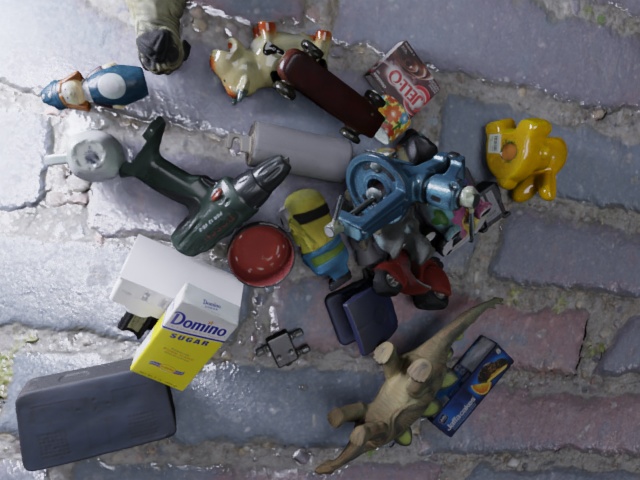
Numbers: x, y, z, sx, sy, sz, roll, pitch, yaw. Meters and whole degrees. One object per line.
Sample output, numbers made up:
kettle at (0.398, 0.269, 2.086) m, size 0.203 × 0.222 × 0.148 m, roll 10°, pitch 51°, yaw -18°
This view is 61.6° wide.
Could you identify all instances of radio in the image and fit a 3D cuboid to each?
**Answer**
radio at (-0.357, 0.272, 0.867) m, size 0.230 × 0.073 × 0.131 m, roll -10°, pitch 100°, yaw -17°

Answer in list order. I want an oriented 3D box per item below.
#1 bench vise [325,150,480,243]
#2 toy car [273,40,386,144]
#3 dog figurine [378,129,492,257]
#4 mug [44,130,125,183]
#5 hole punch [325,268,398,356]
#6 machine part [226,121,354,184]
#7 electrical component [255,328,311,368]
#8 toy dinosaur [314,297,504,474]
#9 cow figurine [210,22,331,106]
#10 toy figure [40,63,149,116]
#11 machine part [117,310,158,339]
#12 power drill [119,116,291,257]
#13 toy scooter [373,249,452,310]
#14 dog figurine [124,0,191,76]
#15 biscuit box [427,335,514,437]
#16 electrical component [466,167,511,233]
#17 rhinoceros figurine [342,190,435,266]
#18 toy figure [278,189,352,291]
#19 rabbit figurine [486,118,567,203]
bench vise at (0.110, -0.060, 0.809) m, size 0.240 × 0.224 × 0.128 m, roll -35°, pitch 144°, yaw -35°
toy car at (0.018, -0.231, 0.855) m, size 0.202 × 0.053 × 0.089 m, roll 27°, pitch 99°, yaw -31°
dog figurine at (0.198, -0.094, 0.972) m, size 0.108 × 0.191 × 0.219 m, roll -34°, pitch 72°, yaw -7°
mug at (-0.348, -0.125, 0.793) m, size 0.109 × 0.107 × 0.080 m, roll -3°, pitch 97°, yaw -19°
hole punch at (0.085, 0.135, 0.974) m, size 0.116 × 0.092 × 0.142 m, roll -25°, pitch 101°, yaw -16°
machine part at (-0.035, -0.146, 0.901) m, size 0.243 × 0.079 × 0.079 m, roll 9°, pitch 95°, yaw -17°
electrical component at (-0.067, 0.198, 0.969) m, size 0.094 × 0.021 × 0.063 m, roll -24°, pitch 105°, yaw -13°
toy dinosaur at (0.167, 0.257, 0.977) m, size 0.471 × 0.105 × 0.198 m, roll -45°, pitch 141°, yaw -2°
cow figurine at (-0.080, -0.280, 0.867) m, size 0.195 × 0.086 × 0.127 m, roll -2°, pitch 97°, yaw -21°
toy figure at (-0.341, -0.228, 0.808) m, size 0.154 × 0.058 × 0.064 m, roll -14°, pitch 80°, yaw -13°
machine part at (-0.255, 0.137, 0.884) m, size 0.139 × 0.039 × 0.084 m, roll 16°, pitch 127°, yaw -24°
power drill at (-0.188, -0.099, 0.838) m, size 0.207 × 0.086 × 0.232 m, roll 37°, pitch 108°, yaw -19°
toy scooter at (0.173, 0.050, 0.991) m, size 0.184 × 0.075 × 0.135 m, roll 20°, pitch 63°, yaw -33°
dog figurine at (-0.220, -0.364, 0.814) m, size 0.172 × 0.121 × 0.190 m, roll -24°, pitch 118°, yaw -9°
biscuit box at (0.292, 0.289, 1.071) m, size 0.062 × 0.059 × 0.202 m, roll 44°, pitch 85°, yaw -18°
electrical component at (0.305, -0.082, 1.029) m, size 0.075 × 0.048 × 0.119 m, roll -30°, pitch 107°, yaw -12°
rhinoceros figurine at (0.116, -0.029, 0.932) m, size 0.112 × 0.073 × 0.190 m, roll -27°, pitch 64°, yaw -36°
toy figure at (-0.003, -0.003, 0.931) m, size 0.089 × 0.082 × 0.180 m, roll -38°, pitch 102°, yaw -20°
rabbit figurine at (0.411, -0.153, 1.019) m, size 0.173 × 0.122 × 0.162 m, roll -7°, pitch 93°, yaw -35°
